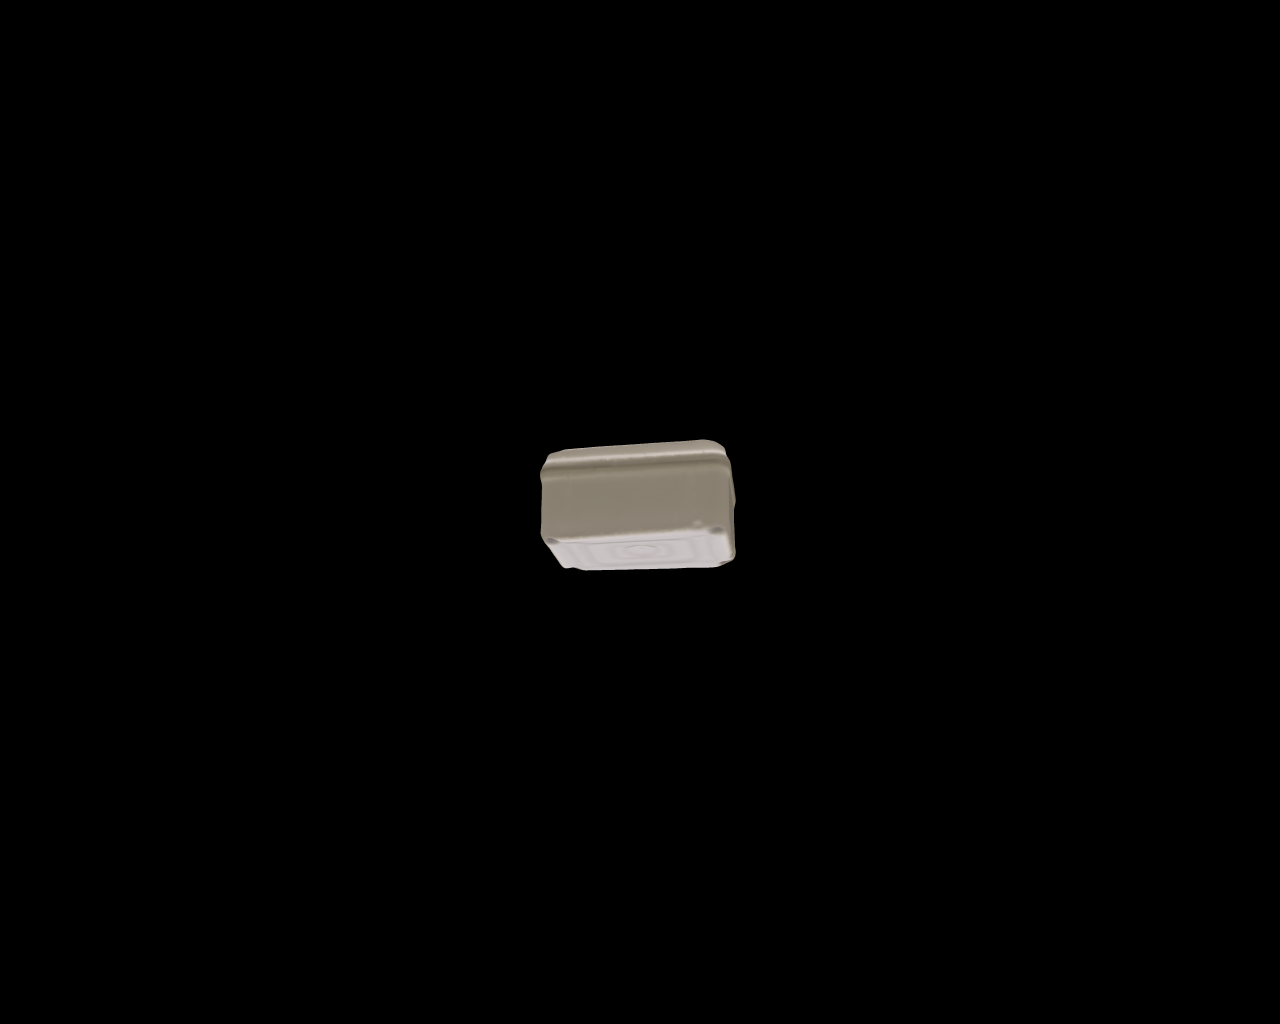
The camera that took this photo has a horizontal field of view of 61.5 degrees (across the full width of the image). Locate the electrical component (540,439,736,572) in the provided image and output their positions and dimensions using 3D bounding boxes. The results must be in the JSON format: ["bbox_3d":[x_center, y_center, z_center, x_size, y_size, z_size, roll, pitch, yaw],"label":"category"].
[{"bbox_3d":[0.001,-0.003,0.650,0.113,0.057,0.078,-2,-19,7],"label":"electrical component"}]
